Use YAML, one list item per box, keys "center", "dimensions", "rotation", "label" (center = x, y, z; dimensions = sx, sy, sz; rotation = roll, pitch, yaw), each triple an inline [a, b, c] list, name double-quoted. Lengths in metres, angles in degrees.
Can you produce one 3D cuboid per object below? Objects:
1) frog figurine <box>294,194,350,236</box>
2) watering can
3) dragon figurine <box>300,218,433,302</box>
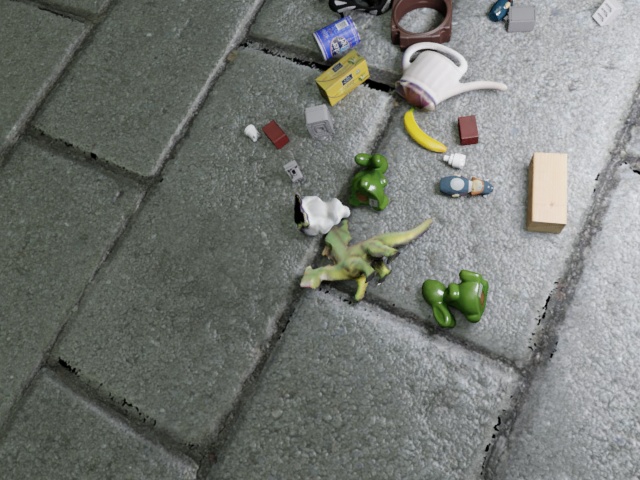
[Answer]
- center: [0.005, -0.079, 1.579]
  dimensions: [0.160, 0.120, 0.140]
  rotation: [-4, 39, -25]
  label: "frog figurine"
- center: [0.388, -0.498, 1.624]
  dimensions: [0.351, 0.102, 0.225]
  rotation: [38, 84, 22]
  label: "watering can"
- center: [0.114, 0.020, 1.515]
  dimensions: [0.413, 0.119, 0.246]
  rotation: [-42, 59, -13]
  label: "dragon figurine"
